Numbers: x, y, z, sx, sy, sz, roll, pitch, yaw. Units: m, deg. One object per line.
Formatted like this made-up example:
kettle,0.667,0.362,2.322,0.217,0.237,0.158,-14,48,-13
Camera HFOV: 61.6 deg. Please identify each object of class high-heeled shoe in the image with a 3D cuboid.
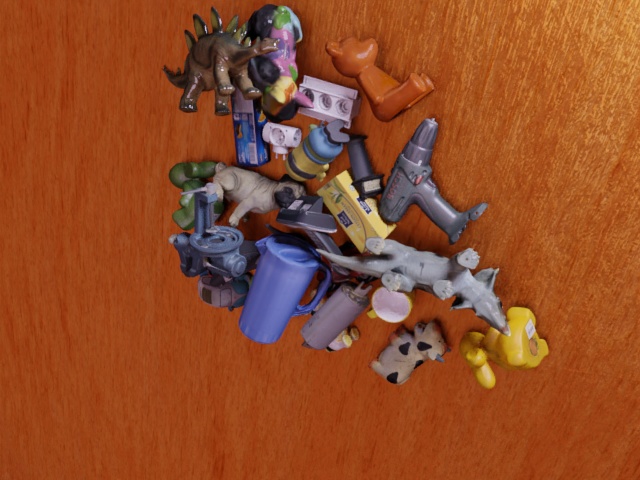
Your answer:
high-heeled shoe,-0.143,0.060,1.312,0.249,0.086,0.145,-41,117,18

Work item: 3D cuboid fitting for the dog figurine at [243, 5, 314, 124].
dog figurine,-0.078,-0.346,1.079,0.191,0.108,0.219,-61,43,33

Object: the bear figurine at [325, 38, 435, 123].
bear figurine,0.112,-0.332,1.047,0.132,0.120,0.196,-34,88,28

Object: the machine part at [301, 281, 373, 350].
machine part,0.033,0.173,1.222,0.079,0.079,0.243,44,120,4

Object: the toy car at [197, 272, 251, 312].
toy car,-0.265,0.126,1.413,0.162,0.103,0.109,15,114,18

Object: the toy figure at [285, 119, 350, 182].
toy figure,-0.011,-0.191,1.154,0.180,0.089,0.082,142,134,-56

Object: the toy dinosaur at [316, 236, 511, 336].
toy dinosaur,0.206,0.069,1.112,0.405,0.192,0.131,17,81,21

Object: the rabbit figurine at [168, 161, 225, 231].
rabbit figurine,-0.319,-0.130,1.333,0.170,0.121,0.159,54,129,16

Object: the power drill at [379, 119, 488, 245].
power drill,0.236,-0.102,1.096,0.207,0.086,0.232,36,122,5

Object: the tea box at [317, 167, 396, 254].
tea box,0.081,-0.067,1.173,0.068,0.098,0.169,-34,94,32

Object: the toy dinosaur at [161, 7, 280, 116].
toy dinosaur,-0.231,-0.363,1.127,0.472,0.105,0.198,-1,86,48

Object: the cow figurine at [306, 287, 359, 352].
cow figurine,0.014,0.197,1.329,0.098,0.068,0.167,-30,94,37

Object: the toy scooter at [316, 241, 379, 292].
toy scooter,0.055,0.043,1.244,0.184,0.075,0.135,-18,99,34

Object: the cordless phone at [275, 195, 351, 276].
cordless phone,-0.003,-0.003,1.187,0.184,0.089,0.147,56,161,-20

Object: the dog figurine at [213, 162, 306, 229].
dog figurine,-0.142,-0.133,1.264,0.191,0.121,0.172,-25,107,19

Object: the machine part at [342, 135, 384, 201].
machine part,0.093,-0.157,1.152,0.039,0.084,0.138,-17,93,53

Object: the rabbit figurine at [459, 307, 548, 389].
rabbit figurine,0.370,0.237,1.137,0.173,0.162,0.121,-10,118,46

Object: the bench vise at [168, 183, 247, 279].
bench vise,-0.260,-0.021,1.220,0.224,0.129,0.240,28,127,38

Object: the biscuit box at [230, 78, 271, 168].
biscuit box,-0.159,-0.270,1.229,0.059,0.063,0.202,6,112,23

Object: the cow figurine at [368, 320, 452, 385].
cow figurine,0.214,0.261,1.246,0.127,0.085,0.194,40,119,14
